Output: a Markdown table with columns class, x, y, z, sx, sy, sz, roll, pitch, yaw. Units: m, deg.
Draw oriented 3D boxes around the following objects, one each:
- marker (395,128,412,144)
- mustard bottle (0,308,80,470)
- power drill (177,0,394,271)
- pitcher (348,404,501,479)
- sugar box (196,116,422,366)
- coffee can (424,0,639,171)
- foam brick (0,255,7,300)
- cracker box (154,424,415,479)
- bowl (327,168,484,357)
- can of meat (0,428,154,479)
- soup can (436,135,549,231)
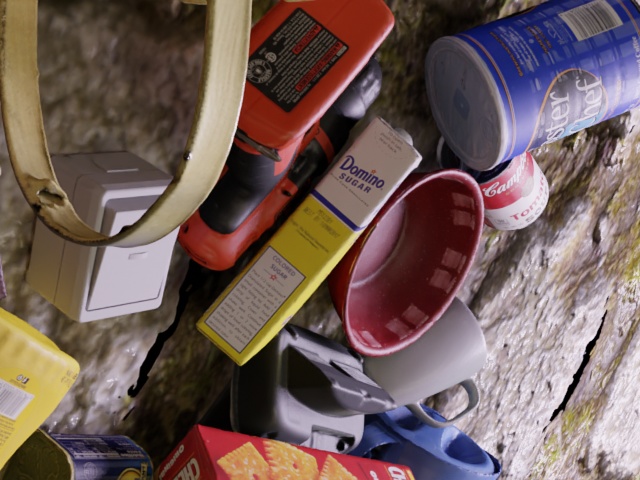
| class | x | y | z | sx | sy | sz | roll | pitch | yaw |
| --- | --- | --- | --- | --- | --- | --- | --- | --- | --- |
| marker | 0.022 | -0.043 | 0.788 | 0.121 | 0.020 | 0.020 | -40 | 140 | -25 |
| mustard bottle | -0.219 | 0.123 | 0.573 | 0.191 | 0.058 | 0.096 | -55 | 144 | -8 |
| power drill | -0.011 | -0.077 | 0.625 | 0.184 | 0.057 | 0.188 | -51 | 174 | -20 |
| pitcher | 0.040 | 0.264 | 0.943 | 0.243 | 0.149 | 0.145 | -62 | -174 | 9 |
| sugar box | -0.004 | 0.001 | 0.708 | 0.176 | 0.048 | 0.093 | -47 | 178 | 3 |
| coffee can | 0.164 | -0.123 | 0.798 | 0.140 | 0.103 | 0.103 | -22 | 133 | -16 |
| foam brick | -0.203 | 0.012 | 0.520 | 0.078 | 0.051 | 0.053 | -29 | 134 | -36 |
| cracker box | -0.043 | 0.224 | 0.768 | 0.213 | 0.072 | 0.164 | 21 | 119 | -39 |
| bowl | 0.057 | 0.009 | 0.832 | 0.161 | 0.055 | 0.162 | -29 | 135 | -34 |
| can of meat | -0.162 | 0.172 | 0.682 | 0.083 | 0.058 | 0.102 | 18 | 100 | -56 |
| soup can | 0.146 | -0.056 | 0.889 | 0.068 | 0.069 | 0.102 | -57 | 146 | -5 |
